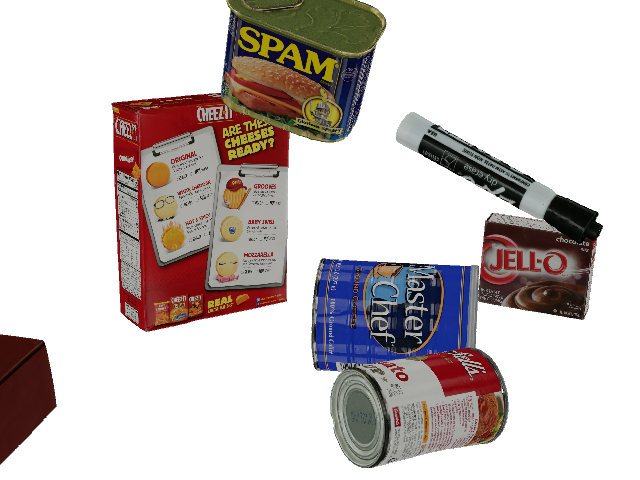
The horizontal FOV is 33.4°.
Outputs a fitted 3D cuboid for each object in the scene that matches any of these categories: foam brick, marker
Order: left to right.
[{"bbox_3d":[-0.213,0.101,0.678,0.053,0.051,0.078,6,29,22],"label":"foam brick"},{"bbox_3d":[0.095,-0.033,0.568,0.121,0.020,0.020,32,12,21],"label":"marker"}]

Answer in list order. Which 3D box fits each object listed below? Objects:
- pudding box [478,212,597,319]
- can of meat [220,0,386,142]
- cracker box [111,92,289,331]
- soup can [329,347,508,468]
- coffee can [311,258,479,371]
[{"bbox_3d":[0.222,0.025,1.093,0.114,0.090,0.039,9,23,18],"label":"pudding box"},{"bbox_3d":[-0.015,-0.121,0.716,0.102,0.084,0.057,22,48,8],"label":"can of meat"},{"bbox_3d":[-0.115,-0.033,1.044,0.163,0.214,0.072,-11,20,-33],"label":"cracker box"},{"bbox_3d":[0.066,0.112,0.721,0.102,0.068,0.069,-5,3,-31],"label":"soup can"},{"bbox_3d":[0.069,0.070,0.952,0.140,0.103,0.102,3,0,9],"label":"coffee can"}]
